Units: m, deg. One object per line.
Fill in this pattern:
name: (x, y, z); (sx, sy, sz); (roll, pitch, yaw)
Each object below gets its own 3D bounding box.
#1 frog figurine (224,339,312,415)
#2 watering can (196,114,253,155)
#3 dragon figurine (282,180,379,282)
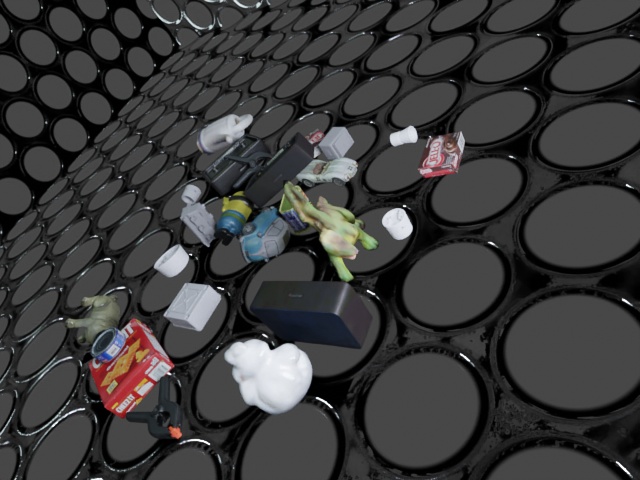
frog figurine: (-0.095, 0.244, 0.963); (0.137, 0.156, 0.125); (-36, 36, 2)
watering can: (-0.367, -0.392, 1.930); (0.223, 0.102, 0.355); (-23, 22, 18)
dragon figurine: (0.004, -0.058, 1.160); (0.122, 0.239, 0.418); (-40, 37, 5)
